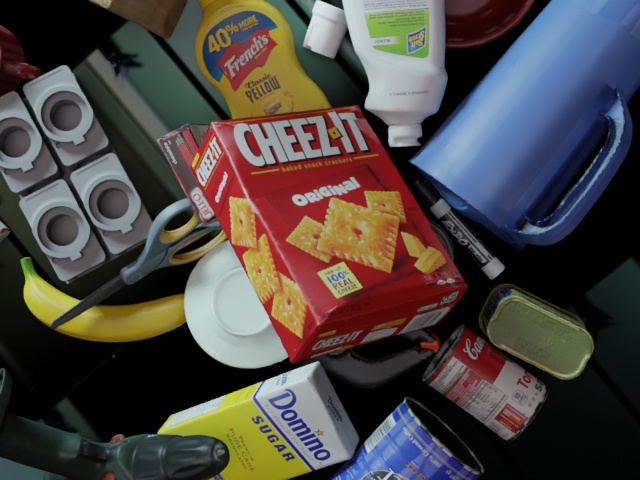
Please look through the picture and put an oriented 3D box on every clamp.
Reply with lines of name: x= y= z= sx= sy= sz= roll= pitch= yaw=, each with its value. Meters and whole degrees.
clamp: x=0.011 y=0.107 z=1.052 sx=0.210 sy=0.036 sz=0.164 roll=9 pitch=96 yaw=11

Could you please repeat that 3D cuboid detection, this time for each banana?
banana: x=-0.218 y=0.070 z=1.078 sx=0.198 sy=0.037 sz=0.069 roll=12 pitch=95 yaw=5

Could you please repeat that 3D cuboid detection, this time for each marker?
marker: x=0.133 y=-0.012 z=1.039 sx=0.020 sy=0.020 sz=0.121 roll=-42 pitch=91 yaw=7

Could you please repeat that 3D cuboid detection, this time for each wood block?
wood block: x=-0.182 y=-0.253 z=0.968 sx=0.091 sy=0.206 sz=0.090 roll=26 pitch=96 yaw=4

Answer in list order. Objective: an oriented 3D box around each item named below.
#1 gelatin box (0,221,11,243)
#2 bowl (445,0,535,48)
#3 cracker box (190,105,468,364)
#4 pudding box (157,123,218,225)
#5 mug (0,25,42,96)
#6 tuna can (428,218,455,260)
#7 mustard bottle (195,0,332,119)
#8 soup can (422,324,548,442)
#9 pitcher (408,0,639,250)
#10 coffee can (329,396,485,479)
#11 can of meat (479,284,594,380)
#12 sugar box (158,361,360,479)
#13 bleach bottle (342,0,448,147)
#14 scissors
gelatin box: x=-0.376 y=-0.003 z=1.094 sx=0.073 sy=0.030 sz=0.089 roll=45 pitch=97 yaw=2
bowl: x=0.130 y=-0.259 z=1.009 sx=0.162 sy=0.055 sz=0.162 roll=0 pitch=94 yaw=6
cracker box: x=0.007 y=-0.014 z=0.927 sx=0.214 sy=0.163 sz=0.072 roll=62 pitch=142 yaw=24
pudding box: x=-0.104 y=-0.064 z=1.018 sx=0.039 sy=0.113 sz=0.090 roll=-27 pitch=90 yaw=14
mug: x=-0.331 y=-0.176 z=1.053 sx=0.117 sy=0.081 sz=0.093 roll=10 pitch=95 yaw=6
tuna can: x=0.089 y=0.019 z=1.042 sx=0.086 sy=0.033 sz=0.086 roll=0 pitch=93 yaw=7
mustard bottle: x=-0.067 y=-0.175 z=1.035 sx=0.096 sy=0.058 sz=0.191 roll=-27 pitch=90 yaw=9
soup can: x=0.158 y=0.138 z=1.024 sx=0.102 sy=0.068 sz=0.068 roll=36 pitch=96 yaw=3
pitcher: x=0.210 y=-0.115 z=0.970 sx=0.149 sy=0.145 sz=0.243 roll=39 pitch=94 yaw=2
coffee can: x=0.073 y=0.236 z=1.022 sx=0.103 sy=0.102 sz=0.140 roll=42 pitch=97 yaw=2
can of meat: x=0.204 y=0.086 z=1.008 sx=0.102 sy=0.084 sz=0.057 roll=26 pitch=95 yaw=4
sugar box: x=-0.060 y=0.191 z=1.039 sx=0.176 sy=0.048 sz=0.093 roll=-23 pitch=102 yaw=23
bleach bottle: x=0.061 y=-0.209 z=0.961 sx=0.102 sy=0.068 sz=0.251 roll=-3 pitch=95 yaw=8
scissors: x=-0.180 y=0.019 z=1.033 sx=0.201 sy=0.096 sz=0.016 roll=-25 pitch=56 yaw=-11
